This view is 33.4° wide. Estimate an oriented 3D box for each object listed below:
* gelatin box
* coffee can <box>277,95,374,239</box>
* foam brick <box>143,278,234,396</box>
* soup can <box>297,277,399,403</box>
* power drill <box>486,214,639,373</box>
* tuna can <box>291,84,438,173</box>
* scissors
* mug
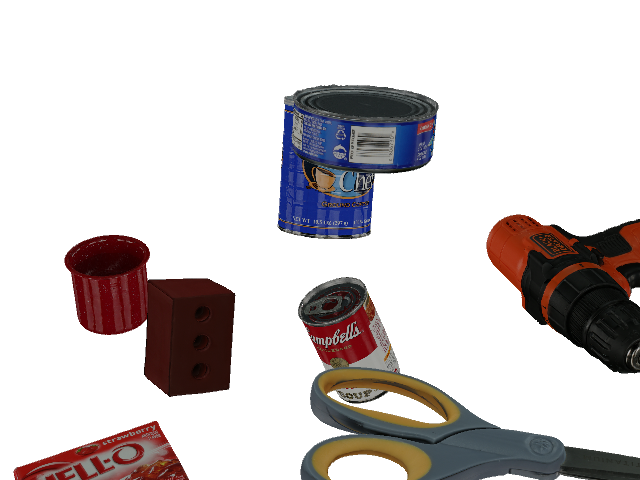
[{"bbox_3d":[-0.122,0.144,0.604,0.089,0.030,0.073,-16,28,-20],"label":"gelatin box"},{"bbox_3d":[0.008,-0.080,1.140,0.103,0.140,0.103,4,12,-1],"label":"coffee can"},{"bbox_3d":[-0.100,0.072,0.811,0.052,0.078,0.051,-3,12,-30],"label":"foam brick"},{"bbox_3d":[0.028,0.095,1.009,0.068,0.102,0.068,-18,30,11],"label":"soup can"},{"bbox_3d":[0.232,0.021,0.738,0.187,0.057,0.184,-9,28,-16],"label":"power drill"},{"bbox_3d":[0.026,-0.067,0.632,0.086,0.034,0.086,3,20,-1],"label":"tuna can"},{"bbox_3d":[0.079,0.100,0.449,0.202,0.016,0.096,16,34,23],"label":"scissors"},{"bbox_3d":[-0.243,0.047,1.199,0.117,0.081,0.093,24,38,34],"label":"mug"}]
